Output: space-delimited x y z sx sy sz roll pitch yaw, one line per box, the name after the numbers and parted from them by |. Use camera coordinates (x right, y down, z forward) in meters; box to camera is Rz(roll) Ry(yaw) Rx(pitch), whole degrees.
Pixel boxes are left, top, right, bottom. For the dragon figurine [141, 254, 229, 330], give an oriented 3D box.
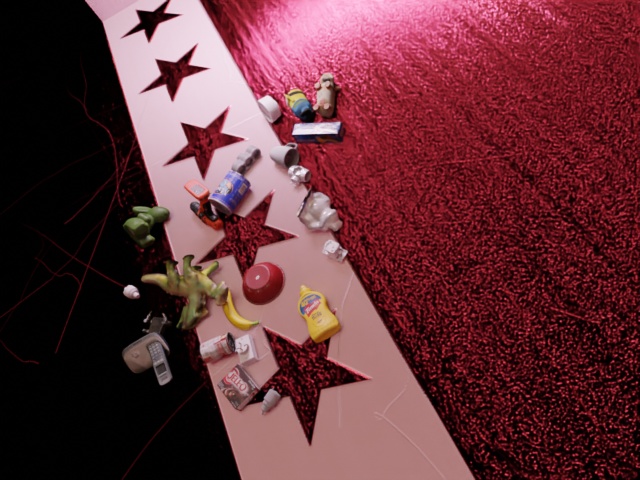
-0.475 0.192 1.802 0.407 0.120 0.247 -18 62 25 | dragon figurine

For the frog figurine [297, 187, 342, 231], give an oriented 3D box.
0.005 -0.091 1.805 0.159 0.120 0.140 28 59 -5 | frog figurine
